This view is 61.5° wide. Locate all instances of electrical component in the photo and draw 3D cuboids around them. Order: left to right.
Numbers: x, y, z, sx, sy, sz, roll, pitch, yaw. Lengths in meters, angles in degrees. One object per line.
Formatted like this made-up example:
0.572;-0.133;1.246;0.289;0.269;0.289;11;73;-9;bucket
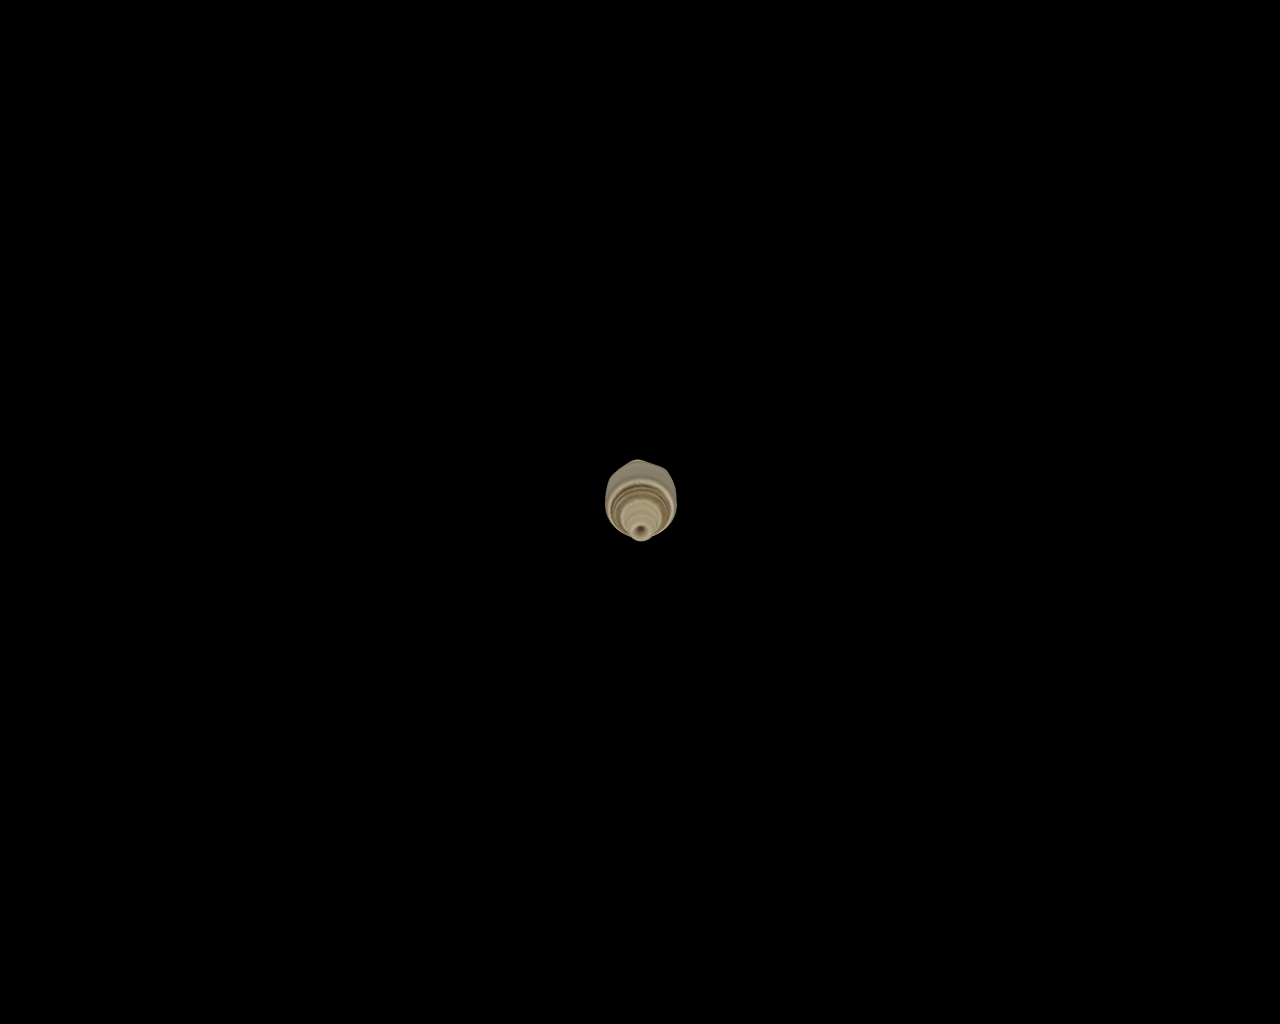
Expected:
0.001;-0.003;0.650;0.043;0.043;0.062;0;28;0;electrical component
